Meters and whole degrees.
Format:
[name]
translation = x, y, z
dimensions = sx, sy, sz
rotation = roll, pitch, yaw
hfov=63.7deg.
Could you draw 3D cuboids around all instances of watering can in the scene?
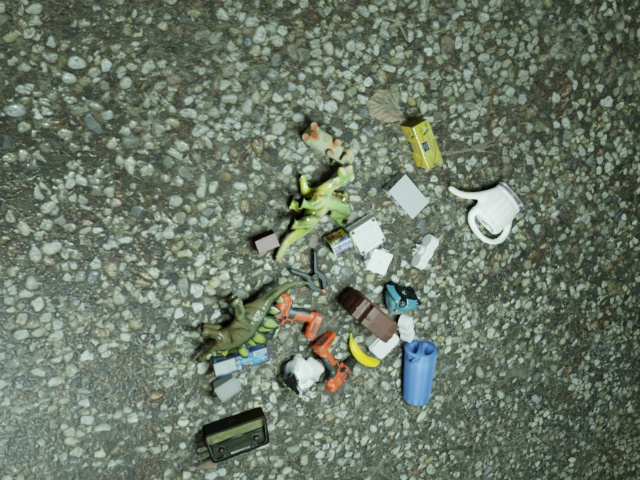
[watering can]
translation = 0.650, -0.138, 1.985
dimensions = 0.225, 0.105, 0.343
rotation = -44, 114, -5

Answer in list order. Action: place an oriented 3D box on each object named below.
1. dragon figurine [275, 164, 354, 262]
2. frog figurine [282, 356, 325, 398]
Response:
[dragon figurine]
translation = 0.005, -0.090, 1.784
dimensions = 0.242, 0.124, 0.403
rotation = 9, 117, -28
[frog figurine]
translation = -0.062, 0.488, 1.922
dimensions = 0.162, 0.122, 0.136
rotation = -39, 109, -45
